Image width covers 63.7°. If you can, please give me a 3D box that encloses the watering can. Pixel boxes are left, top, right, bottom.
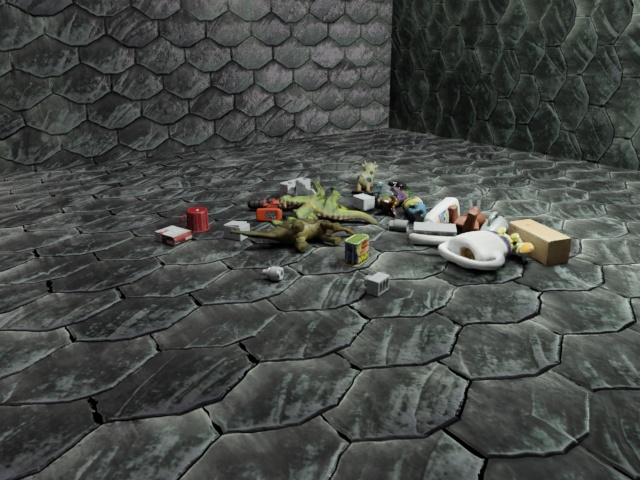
[{"bbox_3d":[0.477,0.018,1.710,0.225,0.102,0.351,-11,24,-29],"label":"watering can"}]

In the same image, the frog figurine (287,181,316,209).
[{"bbox_3d":[-0.083,-0.181,2.299,0.137,0.124,0.157,15,-17,-5],"label":"frog figurine"}]

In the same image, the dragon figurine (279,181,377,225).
[{"bbox_3d":[0.006,-0.106,2.100,0.413,0.119,0.247,28,50,25],"label":"dragon figurine"}]
